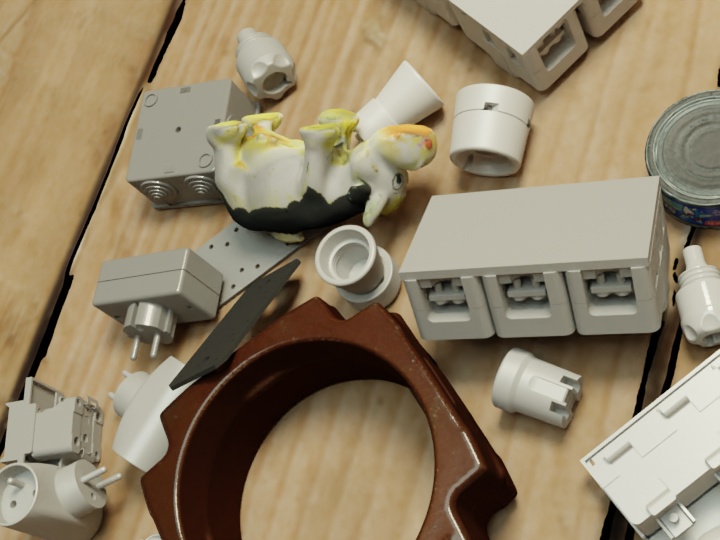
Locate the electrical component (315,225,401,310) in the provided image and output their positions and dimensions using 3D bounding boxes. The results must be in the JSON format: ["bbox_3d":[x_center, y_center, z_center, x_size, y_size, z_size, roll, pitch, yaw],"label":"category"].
[{"bbox_3d":[0.000,0.000,0.744,0.045,0.055,0.045,-10,64,20],"label":"electrical component"}]

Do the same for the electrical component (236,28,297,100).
[{"bbox_3d":[-0.080,-0.170,0.866,0.043,0.043,0.062,-35,56,7],"label":"electrical component"}]

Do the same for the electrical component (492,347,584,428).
[{"bbox_3d":[0.111,0.074,0.669,0.046,0.040,0.040,20,76,25],"label":"electrical component"}]

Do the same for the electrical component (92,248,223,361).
[{"bbox_3d":[-0.153,0.031,0.797,0.083,0.047,0.075,-8,59,28],"label":"electrical component"}]

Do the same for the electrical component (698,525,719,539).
[{"bbox_3d":[0.218,0.176,0.560,0.054,0.059,0.095,-30,58,9],"label":"electrical component"}]

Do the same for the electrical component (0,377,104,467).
[{"bbox_3d":[-0.227,0.122,0.801,0.064,0.042,0.081,-10,64,16],"label":"electrical component"}]

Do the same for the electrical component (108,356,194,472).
[{"bbox_3d":[-0.151,0.098,0.775,0.079,0.043,0.077,26,80,32],"label":"electrical component"}]

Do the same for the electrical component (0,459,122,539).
[{"bbox_3d":[-0.205,0.158,0.753,0.079,0.077,0.043,-27,58,10],"label":"electrical component"}]

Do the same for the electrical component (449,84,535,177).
[{"bbox_3d":[0.090,-0.096,0.748,0.055,0.055,0.047,4,73,26],"label":"electrical component"}]

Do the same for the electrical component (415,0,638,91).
[{"bbox_3d":[0.104,-0.225,0.796,0.105,0.060,0.186,-44,57,1],"label":"electrical component"}]

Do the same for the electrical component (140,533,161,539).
[{"bbox_3d":[-0.129,0.190,0.712,0.035,0.061,0.035,-10,63,21],"label":"electrical component"}]

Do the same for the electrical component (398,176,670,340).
[{"bbox_3d":[0.113,-0.003,0.675,0.150,0.061,0.089,-4,35,23],"label":"electrical component"}]

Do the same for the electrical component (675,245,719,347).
[{"bbox_3d":[0.209,0.014,0.654,0.035,0.035,0.061,-16,59,18],"label":"electrical component"}]

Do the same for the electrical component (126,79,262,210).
[{"bbox_3d":[-0.133,-0.100,0.855,0.100,0.048,0.099,-4,65,24],"label":"electrical component"}]

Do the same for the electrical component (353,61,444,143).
[{"bbox_3d":[0.024,-0.117,0.796,0.065,0.044,0.044,-42,57,8],"label":"electrical component"}]

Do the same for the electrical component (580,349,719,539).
[{"bbox_3d":[0.193,0.097,0.606,0.121,0.063,0.078,-39,57,4],"label":"electrical component"}]
